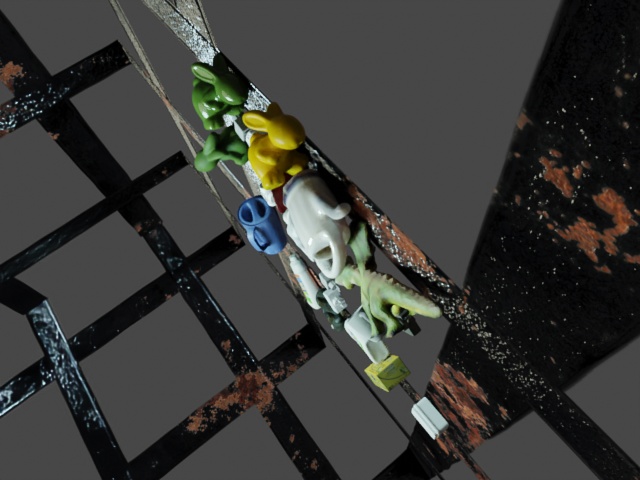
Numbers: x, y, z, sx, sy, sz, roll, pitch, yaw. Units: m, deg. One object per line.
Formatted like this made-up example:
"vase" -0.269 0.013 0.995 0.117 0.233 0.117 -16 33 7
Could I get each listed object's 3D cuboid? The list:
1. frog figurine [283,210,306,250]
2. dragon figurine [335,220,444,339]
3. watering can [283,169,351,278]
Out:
"frog figurine" -0.040 -0.036 1.322 0.136 0.124 0.159 38 163 -24
"dragon figurine" 0.117 0.070 1.078 0.244 0.123 0.405 61 160 6
"watering can" 0.003 -0.053 1.062 0.340 0.104 0.228 98 150 -62
